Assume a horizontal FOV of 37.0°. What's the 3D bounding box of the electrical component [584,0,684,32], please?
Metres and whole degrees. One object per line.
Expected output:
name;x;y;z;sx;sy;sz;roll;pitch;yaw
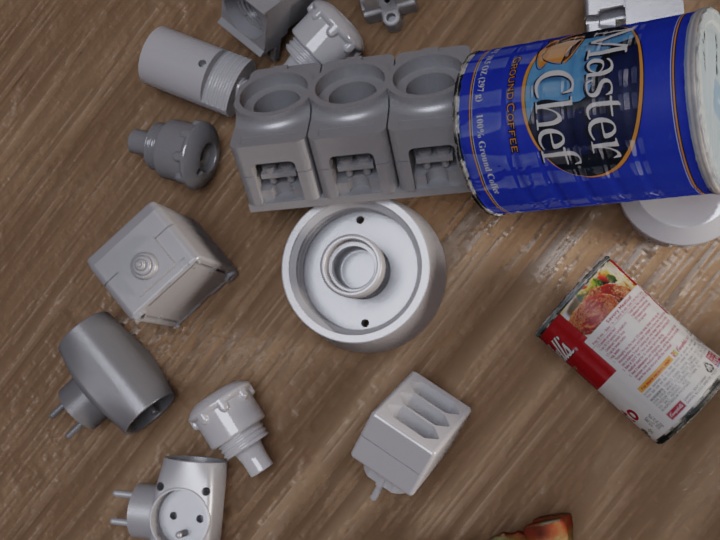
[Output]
electrical component;0.176;-0.155;0.694;0.059;0.054;0.095;-2;84;11

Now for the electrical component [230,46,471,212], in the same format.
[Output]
electrical component;-0.001;-0.095;0.699;0.150;0.061;0.089;-5;42;11

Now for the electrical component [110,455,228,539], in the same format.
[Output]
electrical component;-0.132;0.165;0.730;0.079;0.044;0.077;4;85;12

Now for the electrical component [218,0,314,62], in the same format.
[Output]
electrical component;-0.061;-0.189;0.737;0.042;0.081;0.064;40;64;12

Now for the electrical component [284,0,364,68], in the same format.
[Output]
electrical component;-0.031;-0.151;0.742;0.062;0.048;0.048;-44;78;11

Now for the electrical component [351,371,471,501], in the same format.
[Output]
electrical component;0.026;0.118;0.696;0.047;0.066;0.076;33;120;13

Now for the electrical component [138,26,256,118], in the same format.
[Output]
electrical component;-0.110;-0.137;0.757;0.081;0.043;0.043;23;89;13

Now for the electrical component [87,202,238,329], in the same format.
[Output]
electrical component;-0.136;-0.005;0.721;0.062;0.096;0.061;-42;77;4

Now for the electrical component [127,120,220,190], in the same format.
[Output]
electrical component;-0.133;-0.085;0.757;0.062;0.048;0.048;14;87;20

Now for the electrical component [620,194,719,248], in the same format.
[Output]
electrical component;0.203;-0.053;0.680;0.080;0.051;0.080;-1;84;11

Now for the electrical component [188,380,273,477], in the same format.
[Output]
electrical component;-0.082;0.109;0.726;0.048;0.048;0.062;-33;86;7

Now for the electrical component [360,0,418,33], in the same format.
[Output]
electrical component;0.013;-0.201;0.732;0.048;0.055;0.066;-13;82;10

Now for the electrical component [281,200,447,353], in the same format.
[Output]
electrical component;0.000;0.000;0.711;0.108;0.060;0.108;-1;84;11

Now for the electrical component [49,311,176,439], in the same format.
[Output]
electrical component;-0.182;0.083;0.748;0.079;0.044;0.077;-43;78;5
